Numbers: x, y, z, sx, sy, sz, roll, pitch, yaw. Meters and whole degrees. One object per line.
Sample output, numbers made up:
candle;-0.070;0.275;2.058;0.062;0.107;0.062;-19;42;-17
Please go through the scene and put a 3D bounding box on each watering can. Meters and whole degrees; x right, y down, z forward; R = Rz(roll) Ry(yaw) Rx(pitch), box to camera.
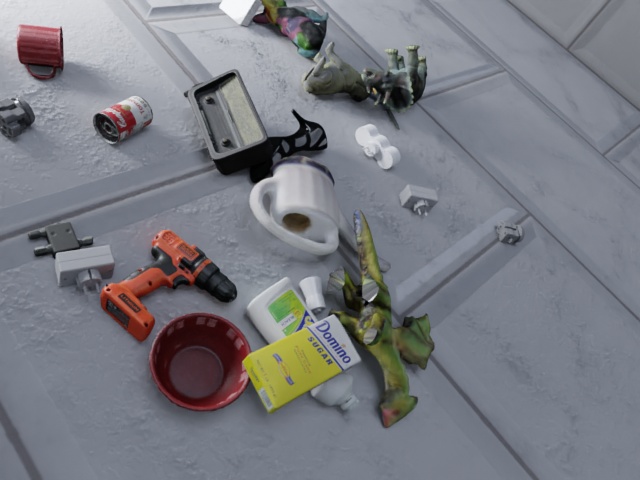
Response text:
watering can;0.003;-0.056;1.111;0.345;0.102;0.230;21;46;-29

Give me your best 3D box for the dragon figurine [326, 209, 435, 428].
dragon figurine;0.136;0.147;1.010;0.240;0.121;0.420;37;45;-31
